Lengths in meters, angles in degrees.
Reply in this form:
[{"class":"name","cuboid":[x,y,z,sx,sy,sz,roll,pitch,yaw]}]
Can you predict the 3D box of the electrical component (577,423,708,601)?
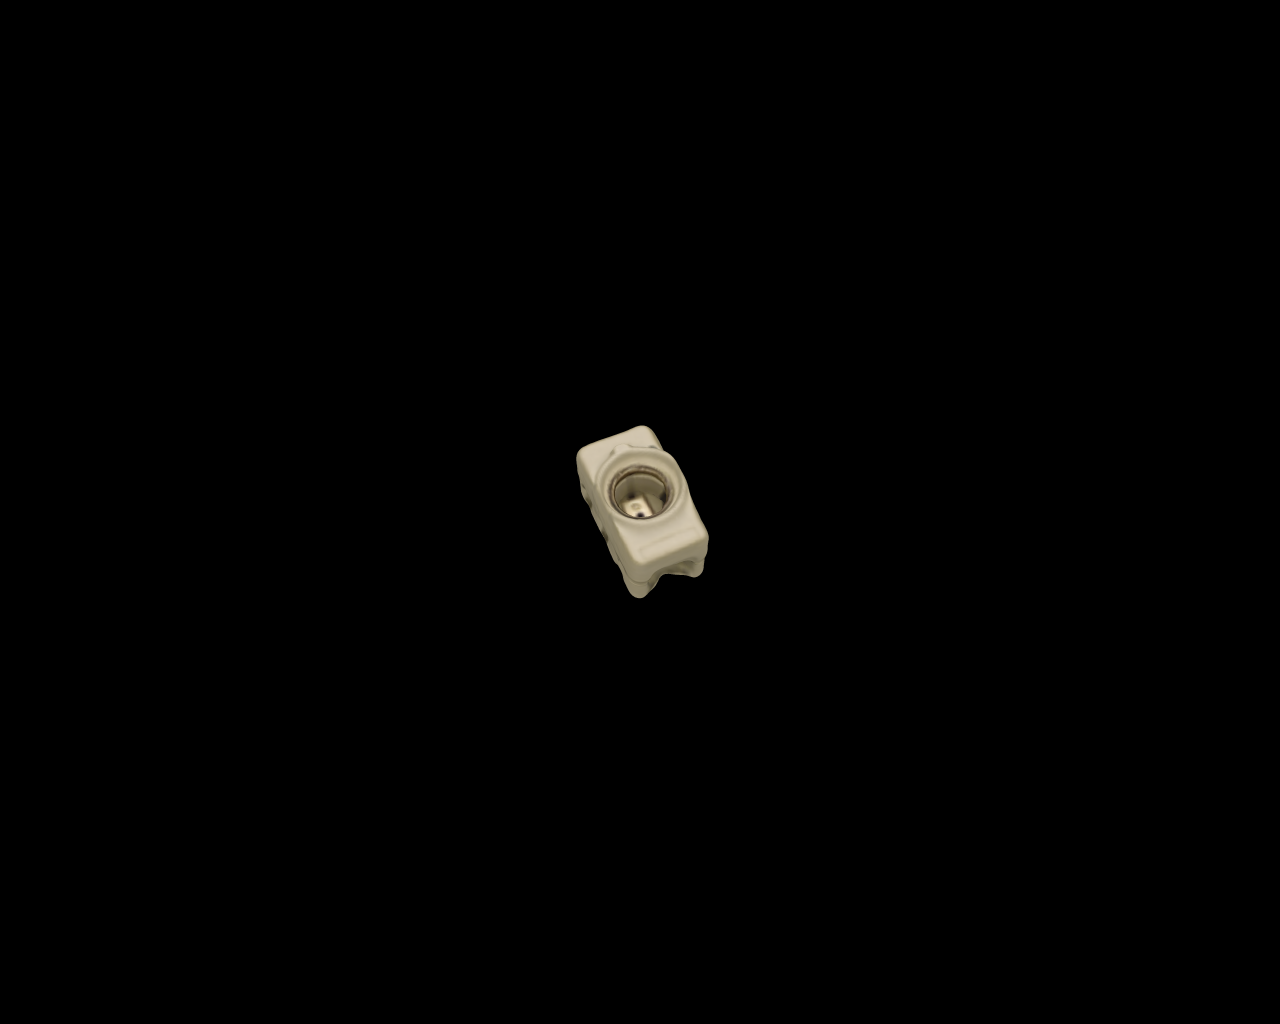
[{"class":"electrical component","cuboid":[0.001,-0.003,0.650,0.050,0.089,0.055,-21,-28,-12]}]
